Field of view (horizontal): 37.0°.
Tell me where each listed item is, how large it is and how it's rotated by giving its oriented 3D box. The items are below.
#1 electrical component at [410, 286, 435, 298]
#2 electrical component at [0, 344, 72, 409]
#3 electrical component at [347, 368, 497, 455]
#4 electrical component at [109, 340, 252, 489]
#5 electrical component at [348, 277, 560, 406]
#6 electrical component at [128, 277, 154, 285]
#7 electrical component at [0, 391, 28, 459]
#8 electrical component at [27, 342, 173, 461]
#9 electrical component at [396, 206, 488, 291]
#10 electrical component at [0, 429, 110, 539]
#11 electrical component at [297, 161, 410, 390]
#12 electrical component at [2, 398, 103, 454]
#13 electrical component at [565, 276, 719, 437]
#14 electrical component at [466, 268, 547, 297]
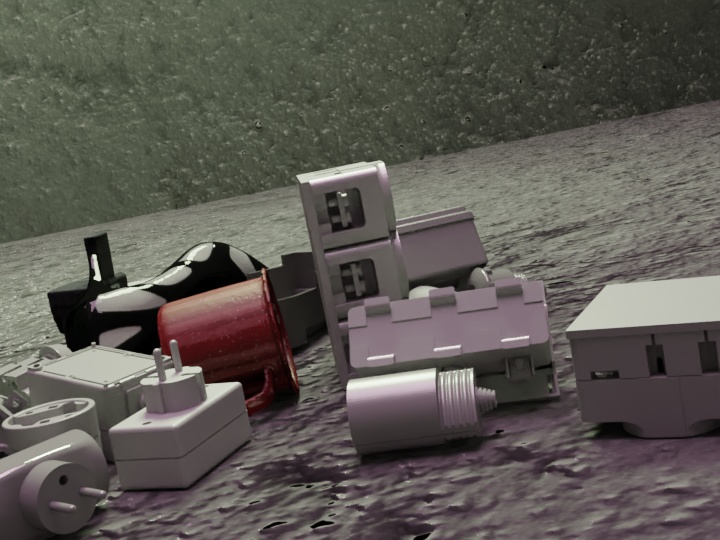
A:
[{"bbox_3d":[0.067,0.037,0.823,0.043,0.043,0.081,-14,10,-22],"label":"electrical component"},{"bbox_3d":[-0.258,0.089,0.865,0.066,0.048,0.055,-1,20,45],"label":"electrical component"},{"bbox_3d":[0.037,0.078,0.607,0.081,0.043,0.043,-9,9,9],"label":"electrical component"},{"bbox_3d":[-0.110,0.081,0.650,0.047,0.075,0.083,-6,10,23],"label":"electrical component"},{"bbox_3d":[0.057,0.045,0.666,0.121,0.078,0.063,-9,-29,9],"label":"electrical component"},{"bbox_3d":[-0.219,0.037,1.132,0.100,0.048,0.100,-13,10,-16],"label":"electrical component"},{"bbox_3d":[-0.245,0.108,0.709,0.066,0.048,0.055,-50,11,-8],"label":"electrical component"},{"bbox_3d":[-0.166,0.091,0.719,0.096,0.061,0.062,6,17,35],"label":"electrical component"},{"bbox_3d":[0.040,0.001,0.916,0.109,0.056,0.108,-13,-19,-16],"label":"electrical component"},{"bbox_3d":[-0.167,0.120,0.573,0.079,0.044,0.077,-2,12,41],"label":"electrical component"},{"bbox_3d":[0.000,0.000,0.790,0.062,0.150,0.089,-12,9,-4],"label":"electrical component"},{"bbox_3d":[-0.184,0.109,0.652,0.055,0.047,0.055,-10,9,2],"label":"electrical component"},{"bbox_3d":[0.218,0.041,0.576,0.186,0.060,0.105,-6,10,26],"label":"electrical component"},{"bbox_3d":[0.120,0.020,0.873,0.062,0.048,0.048,-5,7,-16],"label":"electrical component"}]
